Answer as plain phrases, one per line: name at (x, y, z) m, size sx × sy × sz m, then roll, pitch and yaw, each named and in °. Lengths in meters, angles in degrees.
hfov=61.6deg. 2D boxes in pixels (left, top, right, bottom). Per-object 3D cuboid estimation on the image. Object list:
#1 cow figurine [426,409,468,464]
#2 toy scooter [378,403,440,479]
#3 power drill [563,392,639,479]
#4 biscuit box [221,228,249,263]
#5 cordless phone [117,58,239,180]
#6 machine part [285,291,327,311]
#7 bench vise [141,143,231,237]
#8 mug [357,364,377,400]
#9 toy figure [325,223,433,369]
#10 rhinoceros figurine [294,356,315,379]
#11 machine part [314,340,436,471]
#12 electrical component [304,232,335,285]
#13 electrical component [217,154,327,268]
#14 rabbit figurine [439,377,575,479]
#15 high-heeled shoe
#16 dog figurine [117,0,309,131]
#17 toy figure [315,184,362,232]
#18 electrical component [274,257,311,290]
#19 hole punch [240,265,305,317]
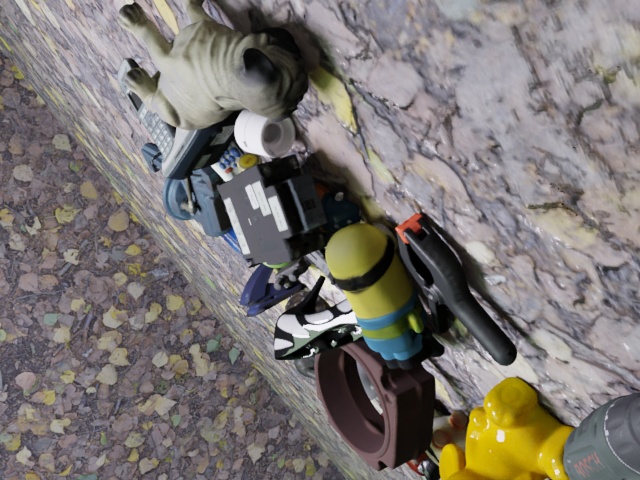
cow figurine at (0.198, 0.318, 0.848) m, size 0.195 × 0.085 × 0.127 m, roll 42°, pitch 154°, yaw 18°
toy scooter at (0.169, 0.364, 1.009) m, size 0.135 × 0.075 × 0.183 m, roll 28°, pitch 149°, yaw 47°
power drill at (0.298, 0.211, 0.415) m, size 0.207 × 0.086 × 0.231 m, roll 40°, pitch 161°, yaw 16°
biscuit box at (-0.182, -0.048, 1.022) m, size 0.203 × 0.059 × 0.062 m, roll 42°, pitch 160°, yaw 21°
cordless phone at (-0.197, -0.187, 0.715) m, size 0.184 × 0.089 × 0.146 m, roll 54°, pitch 136°, yaw 4°
machine part at (-0.027, 0.164, 1.057) m, size 0.079 × 0.079 × 0.243 m, roll 43°, pitch 160°, yaw 19°
bench vise at (-0.234, -0.117, 0.915) m, size 0.241 × 0.129 × 0.223 m, roll 29°, pitch 154°, yaw 32°
mug at (0.070, 0.238, 0.980) m, size 0.107 × 0.081 × 0.109 m, roll 56°, pitch 165°, yaw 9°
toy figure at (0.070, 0.064, 0.604) m, size 0.089 × 0.082 × 0.180 m, roll -58°, pitch -52°, yaw -70°
rhinoceros figurine at (0.025, 0.264, 1.074) m, size 0.112 × 0.073 × 0.190 m, roll -12°, pitch 147°, yaw 42°
machine part at (0.075, 0.228, 0.822) m, size 0.201 × 0.087 × 0.201 m, roll 30°, pitch 127°, yaw 50°
electrical component at (-0.001, -0.002, 0.725) m, size 0.119 × 0.048 × 0.075 m, roll 45°, pitch 160°, yaw 6°
electrical component at (-0.051, -0.031, 0.615) m, size 0.134 × 0.058 × 0.114 m, roll -10°, pitch 102°, yaw 53°
rabbit figurine at (0.189, 0.257, 0.605) m, size 0.122 × 0.173 × 0.162 m, roll 42°, pitch 156°, yaw 8°
high-heeled shoe at (0.037, 0.143, 0.727) m, size 0.249 × 0.145 × 0.086 m, roll 25°, pitch 179°, yaw 41°
dog figurine at (-0.096, -0.147, 0.543) m, size 0.191 × 0.121 × 0.172 m, roll 40°, pitch 160°, yaw 23°
toy figure at (-0.012, -0.043, 0.659) m, size 0.064 × 0.057 × 0.155 m, roll 16°, pitch -172°, yaw -45°
electrical component at (-0.040, 0.045, 0.877) m, size 0.063 × 0.094 × 0.021 m, roll -31°, pitch 102°, yaw 33°
hole punch at (-0.107, 0.089, 1.048) m, size 0.092 × 0.116 × 0.142 m, roll 59°, pitch 160°, yaw -4°
